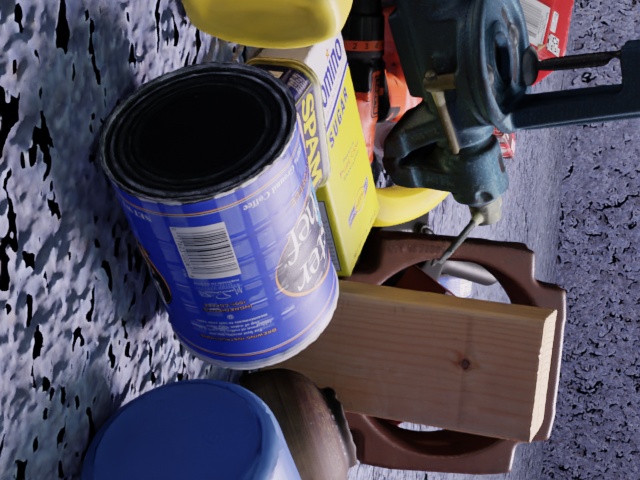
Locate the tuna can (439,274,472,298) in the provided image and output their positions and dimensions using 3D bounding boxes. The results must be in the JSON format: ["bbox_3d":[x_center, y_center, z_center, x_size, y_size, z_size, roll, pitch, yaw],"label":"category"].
[{"bbox_3d":[0.125,0.045,1.179,0.086,0.086,0.034,-29,123,-68],"label":"tuna can"}]

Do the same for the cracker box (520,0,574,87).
[{"bbox_3d":[0.156,-0.197,1.026,0.214,0.072,0.164,-36,-145,59],"label":"cracker box"}]

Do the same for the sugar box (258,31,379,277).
[{"bbox_3d":[0.000,-0.069,0.784,0.093,0.048,0.176,-65,151,-48],"label":"sugar box"}]

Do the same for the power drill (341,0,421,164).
[{"bbox_3d":[0.047,-0.159,0.910,0.187,0.057,0.184,-32,130,-64],"label":"power drill"}]

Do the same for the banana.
[{"bbox_3d":[0.077,-0.046,1.021,0.197,0.037,0.070,-24,136,-45],"label":"banana"}]

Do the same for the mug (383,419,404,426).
[{"bbox_3d":[0.068,0.138,1.027,0.081,0.093,0.117,1,87,-77],"label":"mug"}]

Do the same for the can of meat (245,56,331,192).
[{"bbox_3d":[-0.036,-0.054,0.689,0.083,0.057,0.102,-60,151,-46],"label":"can of meat"}]

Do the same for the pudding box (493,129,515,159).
[{"bbox_3d":[0.151,-0.115,1.155,0.090,0.114,0.039,36,59,-70],"label":"pudding box"}]

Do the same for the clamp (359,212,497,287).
[{"bbox_3d":[0.108,0.010,1.087,0.164,0.036,0.209,54,39,-5],"label":"clamp"}]

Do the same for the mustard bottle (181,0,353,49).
[{"bbox_3d":[-0.011,-0.202,0.645,0.058,0.096,0.191,70,31,-52],"label":"mustard bottle"}]

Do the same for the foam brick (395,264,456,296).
[{"bbox_3d":[0.107,0.068,1.016,0.051,0.053,0.078,-52,136,3],"label":"foam brick"}]

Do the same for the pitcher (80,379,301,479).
[{"bbox_3d":[-0.056,0.190,0.631,0.144,0.149,0.243,-48,141,-35],"label":"pitcher"}]

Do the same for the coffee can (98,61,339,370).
[{"bbox_3d":[-0.050,-0.011,0.583,0.140,0.103,0.102,76,27,-47],"label":"coffee can"}]

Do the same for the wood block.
[{"bbox_3d":[0.067,0.086,0.813,0.090,0.206,0.091,-5,102,-72],"label":"wood block"}]
